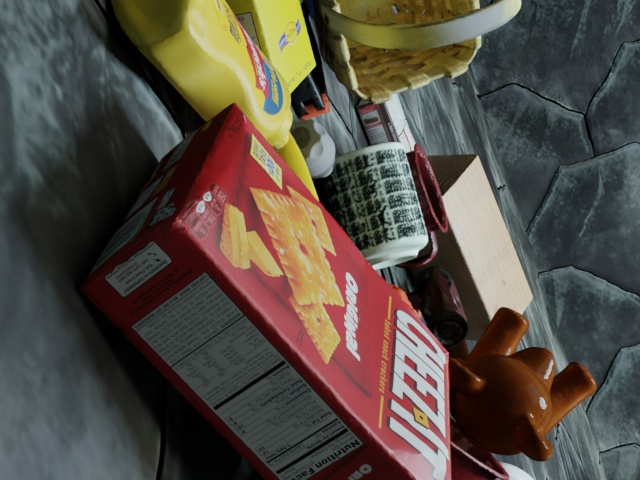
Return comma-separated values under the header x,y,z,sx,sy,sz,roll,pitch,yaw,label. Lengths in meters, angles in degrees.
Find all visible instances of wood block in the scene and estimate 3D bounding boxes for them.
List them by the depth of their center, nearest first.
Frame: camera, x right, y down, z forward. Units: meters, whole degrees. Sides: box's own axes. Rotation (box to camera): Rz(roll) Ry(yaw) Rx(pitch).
x,y,z,sx,sy,sz,roll,pitch,yaw,label
0.162,0.010,1.240,0.090,0.091,0.206,-47,123,-35,wood block

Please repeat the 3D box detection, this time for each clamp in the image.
x,y,z,sx,sy,sz,roll,pitch,yaw,label
-0.031,-0.217,0.991,0.164,0.036,0.210,-41,114,-74,clamp

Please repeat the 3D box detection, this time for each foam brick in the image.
x,y,z,sx,sy,sz,roll,pitch,yaw,label
0.124,0.077,1.162,0.078,0.051,0.053,-16,87,-74,foam brick

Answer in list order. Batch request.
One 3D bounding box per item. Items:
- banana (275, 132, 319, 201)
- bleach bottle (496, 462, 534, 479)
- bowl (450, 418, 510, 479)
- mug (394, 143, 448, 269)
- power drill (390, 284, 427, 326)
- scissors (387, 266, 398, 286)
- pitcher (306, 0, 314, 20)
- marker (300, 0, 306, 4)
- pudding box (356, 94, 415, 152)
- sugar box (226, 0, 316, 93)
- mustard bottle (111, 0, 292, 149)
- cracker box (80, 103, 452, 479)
x,y,z,sx,sy,sz,roll,pitch,yaw,label
-0.004,0.008,0.830,0.069,0.037,0.198,-87,156,-78,banana
0.144,0.312,0.866,0.068,0.103,0.251,35,33,-28,bleach bottle
0.057,0.139,0.771,0.162,0.055,0.162,38,1,-1,bowl
0.078,-0.028,1.066,0.093,0.082,0.117,-24,95,-75,mug
0.083,0.153,0.928,0.184,0.057,0.187,57,19,-52,power drill
0.094,0.093,1.110,0.096,0.016,0.202,47,29,-61,scissors
-0.009,-0.357,1.095,0.242,0.149,0.145,58,35,-31,pitcher
-0.039,-0.190,0.895,0.121,0.020,0.020,-52,125,-47,marker
0.081,-0.136,1.287,0.113,0.039,0.090,-65,133,-71,pudding box
-0.053,-0.196,0.792,0.093,0.048,0.176,-60,141,-58,sugar box
-0.066,-0.115,0.710,0.191,0.058,0.096,49,19,-56,mustard bottle
-0.014,0.046,0.586,0.213,0.072,0.164,48,22,-16,cracker box
